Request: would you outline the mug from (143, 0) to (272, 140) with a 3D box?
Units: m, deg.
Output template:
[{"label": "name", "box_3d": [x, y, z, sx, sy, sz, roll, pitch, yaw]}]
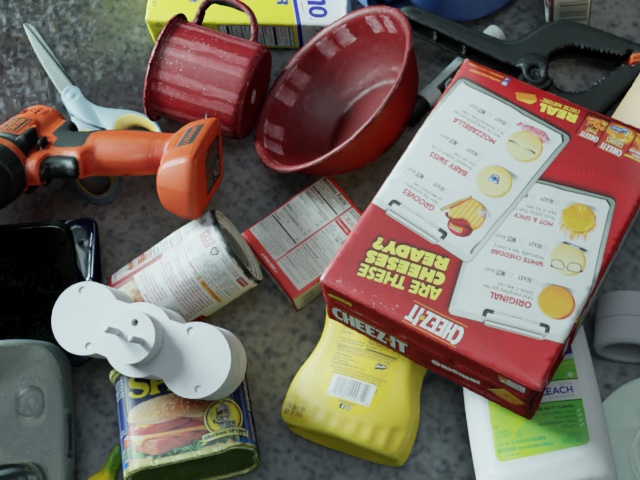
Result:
[{"label": "mug", "box_3d": [-0.087, -0.143, 0.882, 0.081, 0.093, 0.117, 18, 93, 8]}]

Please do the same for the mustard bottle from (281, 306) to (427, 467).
[{"label": "mustard bottle", "box_3d": [0.048, 0.065, 0.798, 0.096, 0.058, 0.191, 15, 68, 19]}]

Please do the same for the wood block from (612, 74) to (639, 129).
[{"label": "wood block", "box_3d": [0.307, -0.123, 0.827, 0.090, 0.091, 0.206, 37, 73, -2]}]

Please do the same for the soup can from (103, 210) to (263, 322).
[{"label": "soup can", "box_3d": [-0.103, 0.030, 0.810, 0.102, 0.068, 0.068, -33, 66, 6]}]

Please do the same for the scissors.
[{"label": "scissors", "box_3d": [-0.194, -0.123, 0.927, 0.096, 0.016, 0.202, -18, 67, -1]}]

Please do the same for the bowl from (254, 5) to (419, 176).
[{"label": "bowl", "box_3d": [0.024, -0.108, 0.854, 0.162, 0.055, 0.162, -30, 39, 28]}]

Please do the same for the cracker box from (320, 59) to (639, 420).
[{"label": "cracker box", "box_3d": [0.124, -0.006, 0.752, 0.164, 0.072, 0.213, 26, 67, 18]}]

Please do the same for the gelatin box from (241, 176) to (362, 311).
[{"label": "gelatin box", "box_3d": [-0.005, 0.001, 0.847, 0.089, 0.030, 0.073, -36, 66, -10]}]

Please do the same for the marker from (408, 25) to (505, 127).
[{"label": "marker", "box_3d": [0.110, -0.138, 0.903, 0.121, 0.020, 0.020, -43, 69, -13]}]

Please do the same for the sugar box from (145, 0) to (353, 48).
[{"label": "sugar box", "box_3d": [-0.059, -0.218, 0.941, 0.176, 0.048, 0.093, 1, 66, 7]}]

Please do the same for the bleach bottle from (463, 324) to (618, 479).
[{"label": "bleach bottle", "box_3d": [0.141, 0.069, 0.787, 0.102, 0.068, 0.251, -10, 63, 4]}]

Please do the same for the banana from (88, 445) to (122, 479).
[{"label": "banana", "box_3d": [-0.121, 0.238, 0.749, 0.069, 0.037, 0.198, -35, 68, -9]}]

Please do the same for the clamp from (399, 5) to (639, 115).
[{"label": "clamp", "box_3d": [0.166, -0.139, 0.879, 0.210, 0.036, 0.164, -17, 78, -7]}]

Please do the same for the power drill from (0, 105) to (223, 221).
[{"label": "power drill", "box_3d": [-0.176, -0.055, 0.809, 0.188, 0.057, 0.184, 5, 27, 7]}]

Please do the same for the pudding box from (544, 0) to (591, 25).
[{"label": "pudding box", "box_3d": [0.205, -0.245, 0.890, 0.039, 0.113, 0.090, -4, 66, 8]}]

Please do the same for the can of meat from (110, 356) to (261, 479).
[{"label": "can of meat", "box_3d": [-0.097, 0.131, 0.778, 0.102, 0.057, 0.084, -12, 58, 0]}]

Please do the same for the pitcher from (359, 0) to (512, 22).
[{"label": "pitcher", "box_3d": [0.099, -0.295, 0.851, 0.145, 0.243, 0.149, 4, 61, 10]}]
